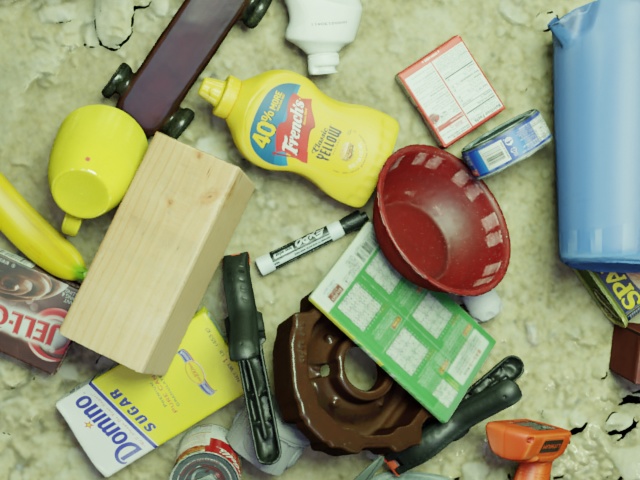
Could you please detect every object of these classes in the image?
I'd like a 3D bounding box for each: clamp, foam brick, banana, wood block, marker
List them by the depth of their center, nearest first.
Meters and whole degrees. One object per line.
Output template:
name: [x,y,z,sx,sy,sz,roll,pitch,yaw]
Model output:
wood block: [-0.150,0.016,1.006,0.090,0.091,0.206,24,85,10]
clamp: [-0.068,0.096,1.006,0.036,0.210,0.164,-10,127,-3]
banana: [-0.289,-0.025,1.033,0.198,0.070,0.037,43,54,2]
clamp: [0.139,0.174,1.068,0.172,0.120,0.039,-36,83,23]
foam brick: [0.330,0.114,1.069,0.053,0.078,0.051,6,94,-4]
marker: [-0.007,0.001,1.070,0.121,0.020,0.020,-26,97,0]

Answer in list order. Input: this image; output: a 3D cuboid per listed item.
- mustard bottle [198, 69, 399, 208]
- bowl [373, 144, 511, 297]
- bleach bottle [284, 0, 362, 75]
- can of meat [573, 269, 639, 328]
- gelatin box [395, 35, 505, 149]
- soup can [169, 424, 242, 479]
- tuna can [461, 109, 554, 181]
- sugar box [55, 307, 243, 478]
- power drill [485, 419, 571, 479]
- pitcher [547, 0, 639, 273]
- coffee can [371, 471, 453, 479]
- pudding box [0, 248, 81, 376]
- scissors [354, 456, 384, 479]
mustard bottle: [-0.026,-0.109,1.024,0.191,0.058,0.096,23,99,-14]
bowl: [0.107,-0.010,1.033,0.161,0.055,0.162,18,54,-27]
bleach bottle: [-0.014,-0.284,1.020,0.102,0.068,0.251,-5,98,-2]
can of meat: [0.305,0.022,1.070,0.084,0.057,0.102,-37,96,-1]
gelatin box: [0.128,-0.146,1.057,0.073,0.030,0.089,-34,96,-1]
soup can: [-0.111,0.226,1.046,0.068,0.102,0.068,0,96,-3]
tuna can: [0.181,-0.093,1.036,0.086,0.086,0.034,-30,95,0]
sugar box: [-0.164,0.152,1.065,0.176,0.048,0.093,-33,95,-1]
power drill: [0.183,0.273,1.044,0.057,0.184,0.188,12,92,36]
pitcher: [0.290,-0.093,0.998,0.149,0.145,0.243,1,83,17]
coffee can: [0.093,0.314,1.065,0.102,0.103,0.140,3,96,-3]
pudding box: [-0.291,0.069,1.053,0.113,0.039,0.090,26,95,-5]
scissors: [0.020,0.288,1.064,0.202,0.016,0.096,-38,111,27]
